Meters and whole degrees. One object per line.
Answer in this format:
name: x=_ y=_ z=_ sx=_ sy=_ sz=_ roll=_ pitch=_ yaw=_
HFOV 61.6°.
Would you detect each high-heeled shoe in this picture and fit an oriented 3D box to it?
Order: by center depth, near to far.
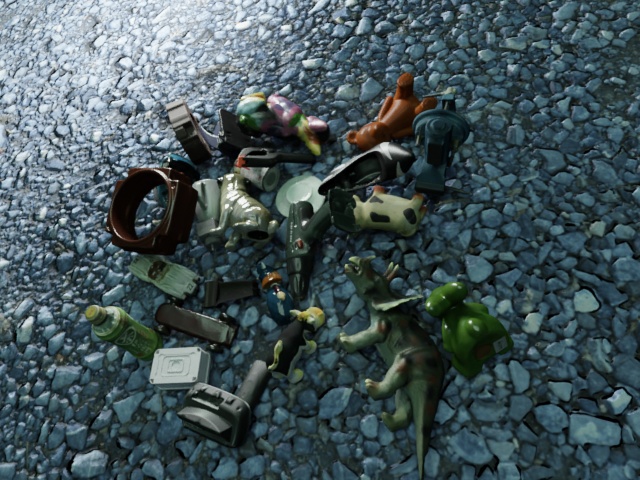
high-heeled shoe: x=0.096 y=-0.151 z=1.211 sx=0.145 sy=0.249 sz=0.086 roll=-28 pitch=97 yaw=-24

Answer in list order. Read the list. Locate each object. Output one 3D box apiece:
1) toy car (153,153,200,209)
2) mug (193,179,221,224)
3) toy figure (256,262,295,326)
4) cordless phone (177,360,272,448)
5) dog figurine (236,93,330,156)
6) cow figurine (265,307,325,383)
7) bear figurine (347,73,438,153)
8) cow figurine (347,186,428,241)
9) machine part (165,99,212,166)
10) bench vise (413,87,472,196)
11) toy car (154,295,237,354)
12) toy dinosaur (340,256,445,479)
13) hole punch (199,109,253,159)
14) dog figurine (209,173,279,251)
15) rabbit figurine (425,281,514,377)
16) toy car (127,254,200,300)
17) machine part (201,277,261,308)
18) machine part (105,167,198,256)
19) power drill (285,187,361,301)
toy car: x=-0.384 y=-0.136 z=1.403 sx=0.103 sy=0.109 sz=0.161 roll=-17 pitch=67 yaw=33
mug: x=-0.278 y=-0.091 z=1.337 sx=0.081 sy=0.109 sz=0.107 roll=-10 pitch=71 yaw=2
toy figure: x=-0.100 y=0.115 z=1.184 sx=0.064 sy=0.057 sz=0.154 roll=-43 pitch=54 yaw=27
cordless phone: x=-0.189 y=0.313 z=1.098 sx=0.147 sy=0.088 sz=0.184 roll=14 pitch=54 yaw=24
dog figurine: x=-0.082 y=-0.290 z=1.361 sx=0.219 sy=0.108 sz=0.191 roll=32 pitch=31 yaw=31
cow figurine: x=-0.053 y=0.201 z=1.098 sx=0.068 sy=0.098 sz=0.167 roll=14 pitch=66 yaw=31
bear figurine: x=0.168 y=-0.285 z=1.297 sx=0.196 sy=0.132 sz=0.120 roll=-37 pitch=79 yaw=-14
cow figurine: x=0.129 y=-0.053 z=1.202 sx=0.195 sy=0.085 sz=0.127 roll=13 pitch=59 yaw=22
machine part: x=-0.347 y=-0.287 z=1.432 sx=0.056 sy=0.179 sz=0.179 roll=-25 pitch=57 yaw=0
bench vise: x=0.268 y=-0.222 z=1.176 sx=0.129 sy=0.223 sz=0.240 roll=5 pitch=62 yaw=25
toy car: x=-0.276 y=0.189 z=1.197 sx=0.202 sy=0.053 sz=0.089 roll=14 pitch=70 yaw=16
toy dinosaur: x=0.159 y=0.218 z=1.018 sx=0.192 sy=0.131 sz=0.405 roll=-30 pitch=63 yaw=-1
hole punch: x=-0.245 y=-0.263 z=1.415 sx=0.092 sy=0.142 sz=0.116 roll=-29 pitch=63 yaw=27
dog figurine: x=-0.170 y=-0.085 z=1.279 sx=0.172 sy=0.121 sz=0.190 roll=-1 pitch=63 yaw=11
rabbit figurine: x=0.255 y=0.150 z=1.018 sx=0.121 sy=0.159 sz=0.170 roll=-41 pitch=42 yaw=3
toy car: x=-0.375 y=0.083 z=1.289 sx=0.202 sy=0.056 sz=0.073 roll=21 pitch=69 yaw=27
machine part: x=-0.204 y=0.117 z=1.229 sx=0.139 sy=0.039 sz=0.084 roll=-7 pitch=54 yaw=15
machine part: x=-0.402 y=-0.069 z=1.277 sx=0.201 sy=0.087 sz=0.201 roll=3 pitch=75 yaw=26
power drill: x=-0.002 y=-0.004 z=1.169 sx=0.207 sy=0.086 sz=0.232 roll=-42 pitch=44 yaw=47
